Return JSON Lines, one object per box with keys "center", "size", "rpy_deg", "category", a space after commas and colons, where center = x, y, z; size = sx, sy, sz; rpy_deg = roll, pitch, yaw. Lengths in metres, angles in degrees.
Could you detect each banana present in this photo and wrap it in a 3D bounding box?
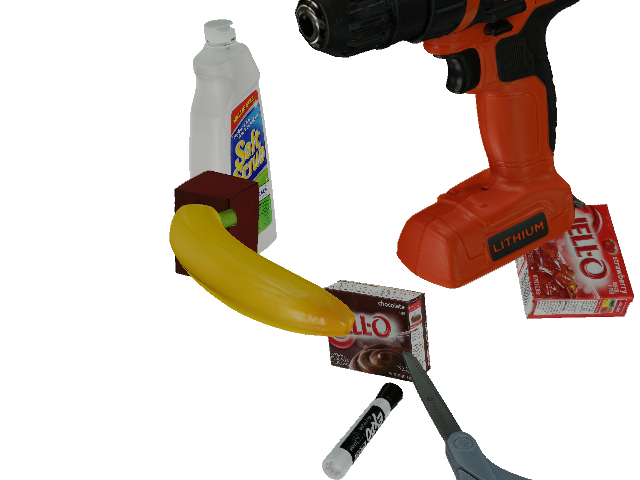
{"center": [-0.051, 0.012, 0.673], "size": [0.069, 0.037, 0.198], "rpy_deg": [-10, 26, -24], "category": "banana"}

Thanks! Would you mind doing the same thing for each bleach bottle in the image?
{"center": [-0.100, -0.103, 1.120], "size": [0.068, 0.251, 0.102], "rpy_deg": [14, 31, 33], "category": "bleach bottle"}

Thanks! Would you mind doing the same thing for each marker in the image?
{"center": [0.035, 0.145, 0.832], "size": [0.020, 0.020, 0.120], "rpy_deg": [0, 22, 28], "category": "marker"}

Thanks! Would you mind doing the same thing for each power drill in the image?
{"center": [0.074, -0.072, 0.550], "size": [0.184, 0.188, 0.057], "rpy_deg": [-24, 37, -26], "category": "power drill"}

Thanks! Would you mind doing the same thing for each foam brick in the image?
{"center": [-0.086, -0.011, 0.890], "size": [0.053, 0.078, 0.051], "rpy_deg": [12, 24, 25], "category": "foam brick"}

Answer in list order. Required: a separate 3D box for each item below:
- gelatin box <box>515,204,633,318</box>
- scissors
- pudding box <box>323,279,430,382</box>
{"center": [0.182, 0.014, 0.785], "size": [0.073, 0.089, 0.030], "rpy_deg": [-1, -38, -3], "category": "gelatin box"}
{"center": [0.105, 0.131, 0.634], "size": [0.096, 0.016, 0.201], "rpy_deg": [2, 33, -3], "category": "scissors"}
{"center": [0.059, 0.094, 1.128], "size": [0.114, 0.090, 0.039], "rpy_deg": [6, 21, 36], "category": "pudding box"}
